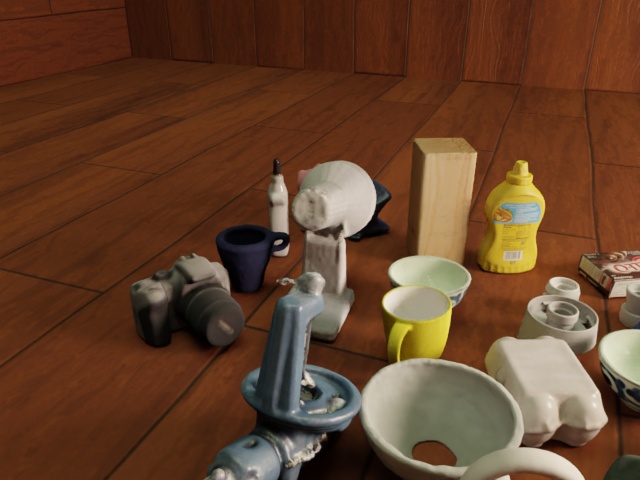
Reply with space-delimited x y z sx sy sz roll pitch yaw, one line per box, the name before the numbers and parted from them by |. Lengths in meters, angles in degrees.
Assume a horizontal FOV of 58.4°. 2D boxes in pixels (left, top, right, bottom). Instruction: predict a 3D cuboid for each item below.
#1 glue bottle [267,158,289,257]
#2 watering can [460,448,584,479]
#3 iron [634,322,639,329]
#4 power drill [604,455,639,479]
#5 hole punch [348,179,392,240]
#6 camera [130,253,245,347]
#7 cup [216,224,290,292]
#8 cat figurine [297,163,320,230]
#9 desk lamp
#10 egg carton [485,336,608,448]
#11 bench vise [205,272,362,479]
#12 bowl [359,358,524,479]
glue bottle | -0.075 -0.061 1.023 0.037 0.173 0.078 -2 26 -4
watering can | 0.140 0.232 0.407 0.101 0.194 0.172 -7 27 -14
iron | 0.548 0.088 0.760 0.258 0.141 0.118 1 26 1
power drill | 0.290 0.246 0.364 0.228 0.208 0.076 21 33 36
hole punch | 0.079 -0.063 1.120 0.101 0.091 0.108 -12 29 -23
camera | -0.177 0.089 0.800 0.143 0.101 0.136 -17 31 -31
cup | -0.105 0.032 0.922 0.118 0.095 0.091 -8 27 -16
cat figurine | -0.012 -0.093 1.150 0.067 0.118 0.127 -4 27 -7
desk lamp | 0.008 0.003 0.847 0.117 0.214 0.203 7 27 14
egg carton | 0.256 0.172 0.670 0.107 0.069 0.150 -1 26 -2
bench vise | -0.027 0.153 0.535 0.121 0.220 0.207 6 27 12
bowl | 0.122 0.203 0.600 0.167 0.075 0.167 0 26 0
